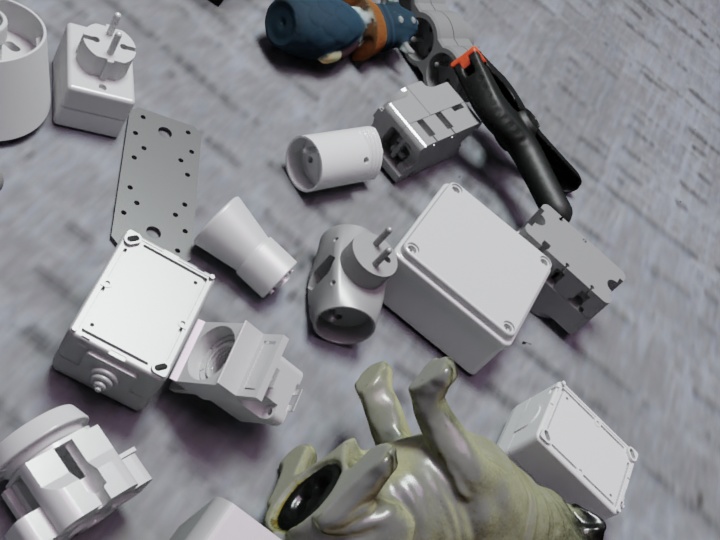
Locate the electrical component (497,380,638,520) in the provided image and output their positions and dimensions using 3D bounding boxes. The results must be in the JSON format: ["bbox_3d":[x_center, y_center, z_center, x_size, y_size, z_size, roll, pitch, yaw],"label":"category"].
[{"bbox_3d":[0.146,0.138,0.758,0.096,0.061,0.061,44,42,-8],"label":"electrical component"}]

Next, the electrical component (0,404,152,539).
[{"bbox_3d":[-0.158,0.109,0.569,0.078,0.058,0.057,-28,77,-45],"label":"electrical component"}]

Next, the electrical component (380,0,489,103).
[{"bbox_3d":[0.082,-0.216,1.010,0.074,0.052,0.138,-10,62,-40],"label":"electrical component"}]

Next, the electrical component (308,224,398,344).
[{"bbox_3d":[0.000,0.000,0.753,0.043,0.079,0.077,23,45,-22],"label":"electrical component"}]

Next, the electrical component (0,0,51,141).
[{"bbox_3d":[-0.256,-0.139,0.716,0.099,0.064,0.099,11,40,-9],"label":"electrical component"}]

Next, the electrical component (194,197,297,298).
[{"bbox_3d":[-0.076,-0.013,0.740,0.065,0.044,0.044,44,43,-3],"label":"electrical component"}]

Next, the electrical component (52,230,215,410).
[{"bbox_3d":[-0.139,0.037,0.644,0.062,0.061,0.096,29,51,-11],"label":"electrical component"}]

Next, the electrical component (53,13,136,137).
[{"bbox_3d":[-0.180,-0.145,0.749,0.047,0.076,0.065,11,50,-28],"label":"electrical component"}]

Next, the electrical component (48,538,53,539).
[{"bbox_3d":[-0.154,0.168,0.523,0.048,0.055,0.066,33,43,-7],"label":"electrical component"}]

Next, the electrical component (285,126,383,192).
[{"bbox_3d":[-0.014,-0.088,0.843,0.081,0.043,0.043,-15,65,-42],"label":"electrical component"}]

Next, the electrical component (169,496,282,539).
[{"bbox_3d":[-0.069,0.166,0.538,0.078,0.113,0.057,38,61,-3],"label":"electrical component"}]

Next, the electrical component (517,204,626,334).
[{"bbox_3d":[0.160,0.002,0.880,0.089,0.055,0.050,42,43,3],"label":"electrical component"}]

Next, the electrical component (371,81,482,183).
[{"bbox_3d":[0.050,-0.120,0.909,0.089,0.050,0.055,-28,75,-45],"label":"electrical component"}]

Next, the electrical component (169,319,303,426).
[{"bbox_3d":[-0.072,0.063,0.655,0.064,0.081,0.042,42,61,-39],"label":"electrical component"}]

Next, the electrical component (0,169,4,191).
[{"bbox_3d":[-0.247,-0.050,0.653,0.040,0.040,0.046,36,48,-4],"label":"electrical component"}]

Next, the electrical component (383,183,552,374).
[{"bbox_3d":[0.078,0.004,0.820,0.109,0.056,0.108,39,43,-1],"label":"electrical component"}]
